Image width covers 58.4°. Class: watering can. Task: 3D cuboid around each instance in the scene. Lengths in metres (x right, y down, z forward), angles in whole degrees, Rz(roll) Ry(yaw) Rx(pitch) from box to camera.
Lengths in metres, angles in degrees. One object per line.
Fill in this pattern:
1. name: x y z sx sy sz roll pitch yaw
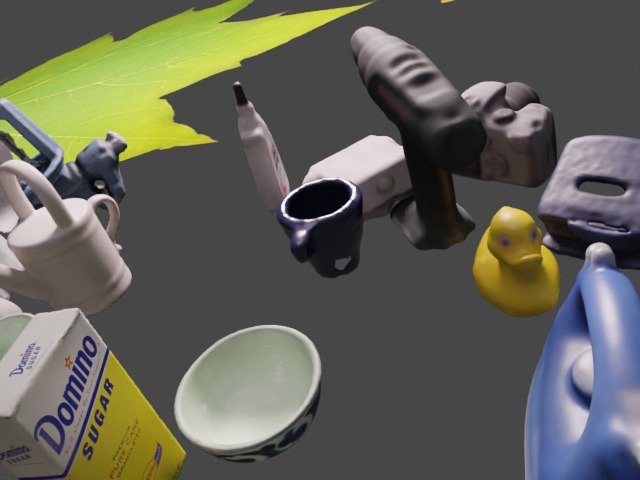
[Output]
1. watering can: -0.313 -0.002 0.669 0.100 0.194 0.173 -5 37 19

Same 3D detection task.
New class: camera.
1. camera: 0.228 -0.147 0.704 0.142 0.101 0.137 19 49 42

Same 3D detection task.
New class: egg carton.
1. egg carton: 0.055 -0.069 0.704 0.150 0.069 0.107 -30 36 -17

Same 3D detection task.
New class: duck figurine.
1. duck figurine: 0.177 0.008 0.526 0.077 0.086 0.104 -15 35 5

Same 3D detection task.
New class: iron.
1. iron: 0.188 0.083 0.368 0.118 0.142 0.258 -5 37 19

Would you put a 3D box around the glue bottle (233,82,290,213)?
1. glue bottle: -0.081 -0.125 0.751 0.037 0.173 0.078 -15 35 5

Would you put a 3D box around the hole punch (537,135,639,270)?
1. hole punch: 0.272 -0.038 0.542 0.108 0.091 0.101 16 47 40

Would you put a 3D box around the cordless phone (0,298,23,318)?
1. cordless phone: -0.411 0.076 0.614 0.094 0.185 0.147 -22 35 -5

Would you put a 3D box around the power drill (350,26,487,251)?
1. power drill: 0.100 -0.104 0.607 0.075 0.209 0.229 -23 35 -6

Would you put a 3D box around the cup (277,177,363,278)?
1. cup: 0.006 0.002 0.605 0.091 0.095 0.118 -1 38 23

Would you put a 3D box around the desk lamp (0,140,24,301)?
1. desk lamp: -0.470 -0.016 0.743 0.203 0.214 0.117 -16 35 3

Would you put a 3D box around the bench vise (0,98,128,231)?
1. bench vise: -0.414 -0.132 0.872 0.121 0.220 0.208 21 50 43
